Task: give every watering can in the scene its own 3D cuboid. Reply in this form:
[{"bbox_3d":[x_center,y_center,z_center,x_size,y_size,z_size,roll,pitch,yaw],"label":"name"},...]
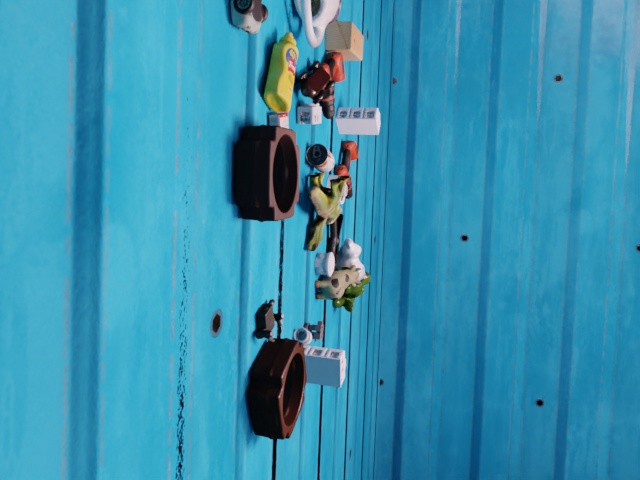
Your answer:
[{"bbox_3d":[-0.012,-0.688,1.346,0.104,0.342,0.228,3,23,14],"label":"watering can"}]

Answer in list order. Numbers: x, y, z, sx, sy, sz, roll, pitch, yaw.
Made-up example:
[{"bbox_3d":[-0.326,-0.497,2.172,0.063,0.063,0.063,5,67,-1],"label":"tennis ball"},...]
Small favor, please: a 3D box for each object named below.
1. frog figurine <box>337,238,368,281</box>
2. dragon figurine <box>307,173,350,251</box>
[{"bbox_3d":[0.106,0.080,1.894,0.123,0.155,0.140,-28,48,-18],"label":"frog figurine"},{"bbox_3d":[0.005,-0.078,1.556,0.122,0.240,0.415,11,17,13],"label":"dragon figurine"}]
